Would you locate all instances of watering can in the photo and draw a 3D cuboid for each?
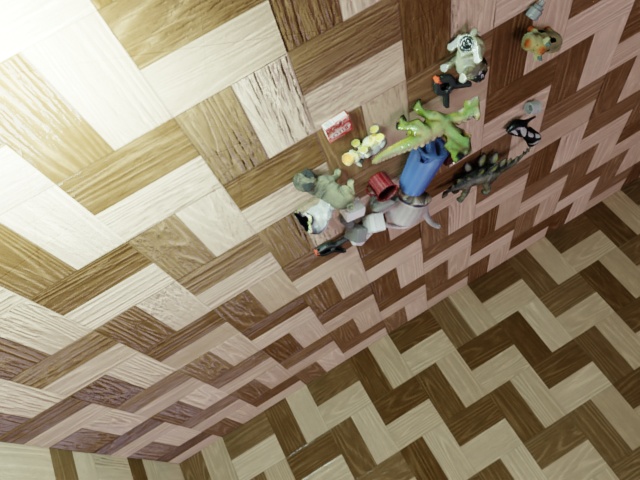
[{"bbox_3d":[0.408,-0.124,2.211,0.348,0.106,0.219,2,140,-22],"label":"watering can"}]

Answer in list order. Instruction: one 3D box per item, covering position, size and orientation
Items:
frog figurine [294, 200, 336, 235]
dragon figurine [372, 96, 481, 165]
[{"bbox_3d":[0.006,-0.095,1.881,0.161,0.122,0.136,-28,-175,-26],"label":"frog figurine"},{"bbox_3d":[0.384,-0.340,1.706,0.414,0.245,0.120,-48,150,-14],"label":"dragon figurine"}]
